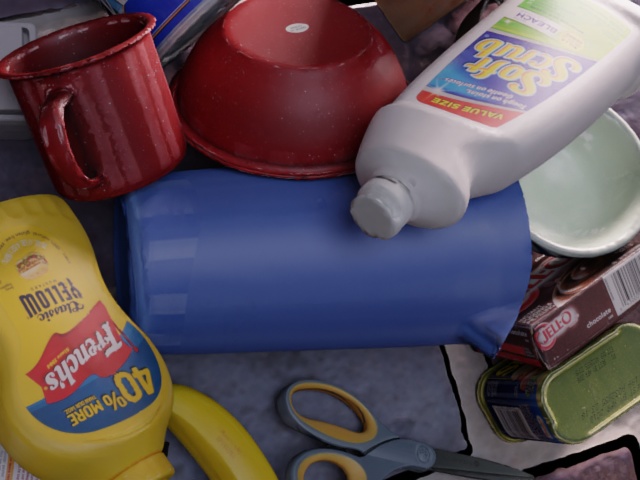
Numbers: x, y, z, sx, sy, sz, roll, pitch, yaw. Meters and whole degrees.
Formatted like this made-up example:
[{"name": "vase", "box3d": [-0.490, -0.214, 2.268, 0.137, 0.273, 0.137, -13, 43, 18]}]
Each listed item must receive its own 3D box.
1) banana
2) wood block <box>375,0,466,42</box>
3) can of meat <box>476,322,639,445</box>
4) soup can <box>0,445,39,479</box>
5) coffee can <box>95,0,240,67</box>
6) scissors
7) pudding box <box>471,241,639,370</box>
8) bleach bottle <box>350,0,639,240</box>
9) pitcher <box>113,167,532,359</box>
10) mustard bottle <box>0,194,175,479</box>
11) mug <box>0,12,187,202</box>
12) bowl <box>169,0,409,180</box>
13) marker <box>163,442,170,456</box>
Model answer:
[{"name": "banana", "box3d": [-0.051, 0.163, 0.662, 0.198, 0.037, 0.069, 56, 41, 1]}, {"name": "wood block", "box3d": [0.102, -0.215, 0.684, 0.090, 0.206, 0.090, -38, 96, -19]}, {"name": "can of meat", "box3d": [0.172, 0.098, 0.733, 0.102, 0.084, 0.057, -30, 94, -19]}, {"name": "soup can", "box3d": [-0.164, 0.136, 0.623, 0.102, 0.069, 0.068, 9, 80, -17]}, {"name": "coffee can", "box3d": [-0.112, -0.193, 0.663, 0.102, 0.103, 0.140, -45, 98, -18]}, {"name": "scissors", "box3d": [0.056, 0.159, 0.710, 0.201, 0.016, 0.096, 29, 53, -14]}, {"name": "pudding box", "box3d": [0.163, 0.041, 0.733, 0.113, 0.090, 0.039, -30, 105, -21]}, {"name": "bleach bottle", "box3d": [0.107, -0.075, 0.635, 0.103, 0.068, 0.250, 33, 50, 17]}, {"name": "pitcher", "box3d": [-0.004, 0.001, 0.672, 0.242, 0.149, 0.145, -3, 99, -16]}, {"name": "mustard bottle", "box3d": [-0.133, 0.070, 0.564, 0.096, 0.058, 0.192, -23, 74, -44]}, {"name": "mug", "box3d": [-0.126, -0.069, 0.598, 0.093, 0.117, 0.081, -11, 117, 10]}, {"name": "bowl", "box3d": [-0.015, -0.107, 0.662, 0.162, 0.055, 0.162, 3, 41, -3]}, {"name": "marker", "box3d": [-0.107, 0.181, 0.662, 0.020, 0.020, 0.121, 6, 81, -18]}]
